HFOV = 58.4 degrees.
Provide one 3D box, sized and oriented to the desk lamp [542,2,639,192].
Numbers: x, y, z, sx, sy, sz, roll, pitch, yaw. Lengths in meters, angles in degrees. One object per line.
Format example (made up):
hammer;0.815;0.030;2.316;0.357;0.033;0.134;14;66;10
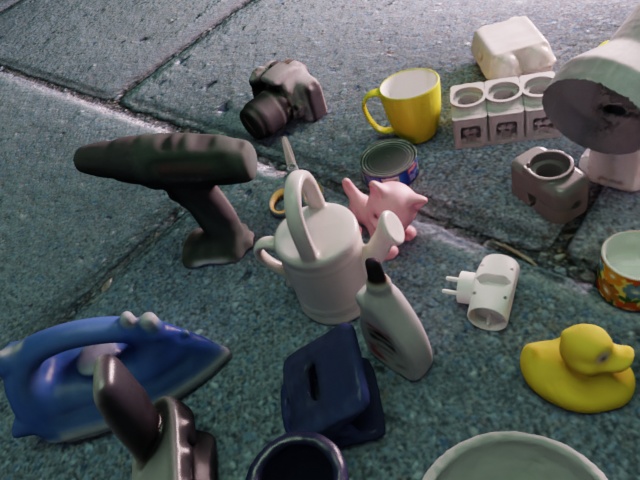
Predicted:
desk lamp;0.359;-0.160;0.672;0.117;0.214;0.203;29;62;38

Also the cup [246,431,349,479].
cup;-0.022;0.239;0.511;0.118;0.095;0.091;-28;45;-7

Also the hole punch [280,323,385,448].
hole punch;0.006;0.154;0.585;0.101;0.091;0.108;-16;45;5

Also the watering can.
watering can;0.006;0.001;0.658;0.173;0.194;0.100;-20;44;1

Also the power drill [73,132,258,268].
power drill;-0.183;-0.058;0.771;0.229;0.209;0.075;-9;46;12

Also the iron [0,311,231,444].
iron;-0.248;0.133;0.660;0.258;0.142;0.118;-18;44;2

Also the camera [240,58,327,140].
camera;-0.083;-0.248;0.995;0.137;0.101;0.142;-41;48;-20

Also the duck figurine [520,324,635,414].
duck figurine;0.245;0.112;0.544;0.104;0.086;0.077;8;51;26

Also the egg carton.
egg carton;0.308;-0.302;0.930;0.107;0.069;0.150;-15;45;5

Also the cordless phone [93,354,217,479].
cordless phone;-0.169;0.203;0.534;0.094;0.185;0.147;-22;44;-1

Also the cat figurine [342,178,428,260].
cat figurine;0.076;-0.042;0.728;0.067;0.118;0.127;-42;48;-20

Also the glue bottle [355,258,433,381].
glue bottle;0.068;0.075;0.580;0.077;0.173;0.037;25;60;36

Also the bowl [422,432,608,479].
bowl;0.158;0.245;0.455;0.167;0.075;0.167;-10;45;11
